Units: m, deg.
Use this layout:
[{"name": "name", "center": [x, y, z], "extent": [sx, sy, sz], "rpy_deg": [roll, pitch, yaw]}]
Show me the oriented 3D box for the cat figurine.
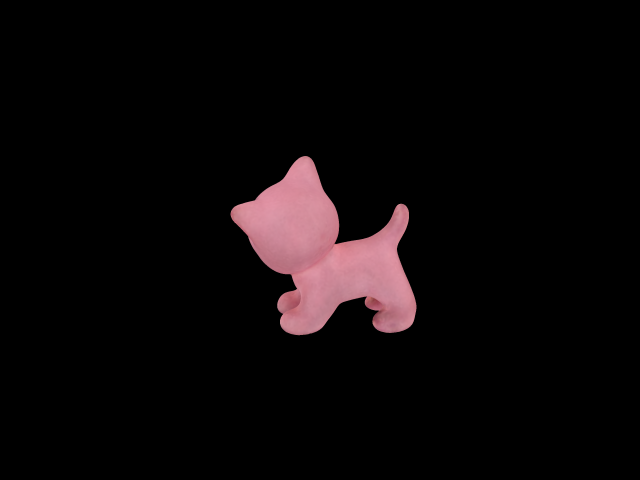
[{"name": "cat figurine", "center": [0.004, 0.001, 0.400], "extent": [0.128, 0.118, 0.067], "rpy_deg": [-2, 14, -7]}]
